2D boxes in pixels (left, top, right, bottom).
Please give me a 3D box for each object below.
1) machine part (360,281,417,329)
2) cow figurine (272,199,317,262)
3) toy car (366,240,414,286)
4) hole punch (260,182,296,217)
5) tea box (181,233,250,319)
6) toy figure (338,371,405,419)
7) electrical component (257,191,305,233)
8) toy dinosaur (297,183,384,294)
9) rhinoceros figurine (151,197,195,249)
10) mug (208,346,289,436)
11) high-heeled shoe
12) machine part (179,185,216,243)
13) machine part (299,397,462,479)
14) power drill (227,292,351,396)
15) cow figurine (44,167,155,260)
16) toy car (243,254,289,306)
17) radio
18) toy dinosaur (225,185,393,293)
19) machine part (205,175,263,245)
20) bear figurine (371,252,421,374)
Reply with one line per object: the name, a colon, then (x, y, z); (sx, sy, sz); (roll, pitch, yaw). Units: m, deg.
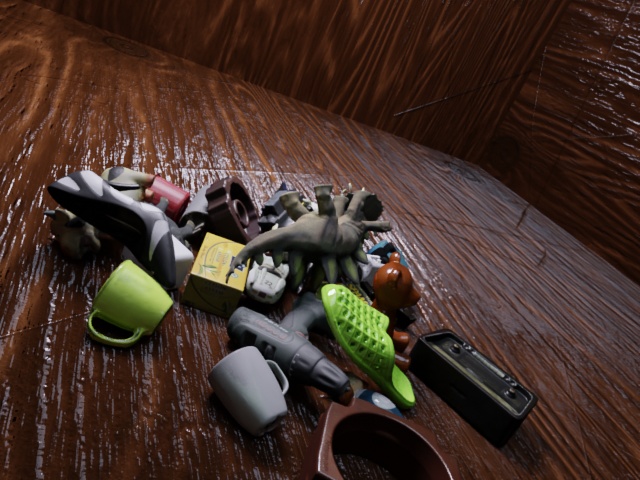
machine part: (0.144, 0.137, 1.145); (0.138, 0.039, 0.084); (39, -2, -23)
cow figurine: (-0.041, -0.030, 1.145); (0.098, 0.068, 0.167); (27, 62, 4)
toy car: (0.173, 0.085, 1.272); (0.102, 0.109, 0.162); (28, 24, -44)
hole punch: (-0.083, -0.065, 1.325); (0.092, 0.115, 0.142); (28, 22, -16)
tea box: (-0.187, 0.062, 0.991); (0.098, 0.068, 0.170); (19, 22, -12)
toy figure: (0.069, 0.255, 0.851); (0.155, 0.058, 0.064); (37, -10, 30)
electrical component: (-0.074, -0.041, 1.205); (0.058, 0.134, 0.115); (1, 41, 41)
toy dinosaur: (0.054, -0.012, 1.242); (0.131, 0.192, 0.405); (25, 21, 3)
rhinoceros figurine: (-0.335, -0.030, 1.043); (0.190, 0.073, 0.112); (35, 38, 12)
mug: (-0.088, 0.215, 0.757); (0.109, 0.080, 0.107); (3, 43, -52)
high-heeled shoe: (-0.324, -0.017, 0.840); (0.145, 0.086, 0.249); (-9, 52, -36)
machine part: (-0.252, -0.060, 1.179); (0.079, 0.079, 0.243); (21, 24, -9)
machine part: (0.077, 0.315, 0.688); (0.201, 0.087, 0.201); (24, 24, -1)
power drill: (-0.023, 0.167, 0.900); (0.232, 0.085, 0.207); (20, 24, 20)
cow figurine: (-0.387, -0.050, 0.940); (0.127, 0.085, 0.195); (21, 56, 0)
toy car: (-0.102, 0.072, 1.050); (0.073, 0.056, 0.202); (23, 15, -5)
radio: (0.288, 0.268, 1.020); (0.230, 0.073, 0.131); (40, 27, 31)
toy dinosaur: (-0.002, -0.003, 1.024); (0.105, 0.198, 0.471); (-16, -9, 43)
machine part: (-0.181, -0.051, 1.147); (0.179, 0.056, 0.179); (-23, 90, -78)
bear figurine: (0.140, 0.133, 1.005); (0.132, 0.195, 0.120); (25, 20, -4)
